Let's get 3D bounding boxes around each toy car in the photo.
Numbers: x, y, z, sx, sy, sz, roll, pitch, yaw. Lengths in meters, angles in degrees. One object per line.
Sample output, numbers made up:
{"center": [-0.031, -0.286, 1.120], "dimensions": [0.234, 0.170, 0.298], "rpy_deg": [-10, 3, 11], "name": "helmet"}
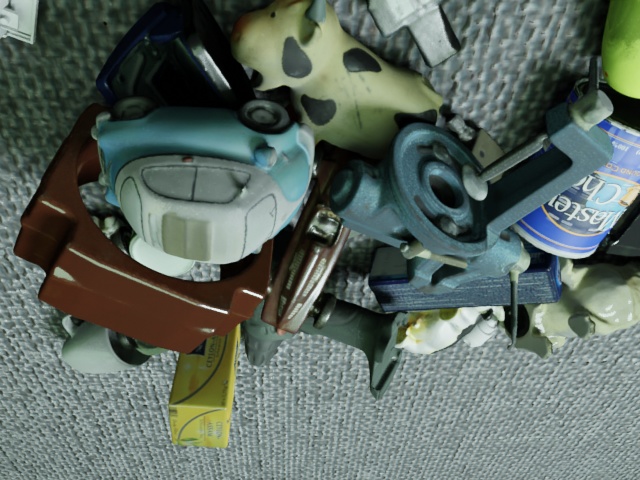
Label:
{"center": [-0.001, -0.002, 0.539], "dimensions": [0.089, 0.053, 0.202], "rpy_deg": [25, 90, -7], "name": "toy car"}
{"center": [-0.083, -0.037, 0.385], "dimensions": [0.162, 0.103, 0.109], "rpy_deg": [6, 137, -12], "name": "toy car"}
{"center": [-0.229, 0.057, 0.638], "dimensions": [0.073, 0.056, 0.201], "rpy_deg": [-19, 120, 4], "name": "toy car"}

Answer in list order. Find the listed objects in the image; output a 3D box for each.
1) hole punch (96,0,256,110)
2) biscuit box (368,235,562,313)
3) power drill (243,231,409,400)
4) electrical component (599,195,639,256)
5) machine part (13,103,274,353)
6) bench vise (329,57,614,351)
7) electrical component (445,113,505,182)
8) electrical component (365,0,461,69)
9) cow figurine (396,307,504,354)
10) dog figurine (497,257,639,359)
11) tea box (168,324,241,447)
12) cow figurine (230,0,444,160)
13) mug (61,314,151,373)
{"center": [-0.108, -0.127, 0.439], "dimensions": [0.092, 0.116, 0.142], "rpy_deg": [-26, 132, 13], "name": "hole punch"}
{"center": [0.160, 0.037, 0.604], "dimensions": [0.203, 0.059, 0.062], "rpy_deg": [-6, 134, 28], "name": "biscuit box"}
{"center": [-0.002, 0.108, 0.651], "dimensions": [0.208, 0.086, 0.231], "rpy_deg": [26, 132, 25], "name": "power drill"}
{"center": [0.361, -0.037, 0.578], "dimensions": [0.134, 0.058, 0.114], "rpy_deg": [7, 130, -9], "name": "electrical component"}
{"center": [-0.146, -0.014, 0.487], "dimensions": [0.201, 0.201, 0.087], "rpy_deg": [26, 129, -24], "name": "machine part"}
{"center": [0.137, -0.031, 0.441], "dimensions": [0.223, 0.129, 0.240], "rpy_deg": [30, 141, -19], "name": "bench vise"}
{"center": [0.146, -0.067, 0.539], "dimensions": [0.102, 0.078, 0.045], "rpy_deg": [29, 162, -31], "name": "electrical component"}
{"center": [0.072, -0.199, 0.424], "dimensions": [0.075, 0.048, 0.119], "rpy_deg": [-30, 128, 24], "name": "electrical component"}
{"center": [0.176, 0.092, 0.685], "dimensions": [0.098, 0.068, 0.167], "rpy_deg": [31, 128, -34], "name": "cow figurine"}
{"center": [0.337, 0.076, 0.666], "dimensions": [0.190, 0.121, 0.172], "rpy_deg": [-2, 170, -23], "name": "dog figurine"}
{"center": [-0.137, 0.155, 0.666], "dimensions": [0.068, 0.170, 0.098], "rpy_deg": [6, 134, -5], "name": "tea box"}
{"center": [0.017, -0.136, 0.457], "dimensions": [0.195, 0.085, 0.127], "rpy_deg": [18, 128, -22], "name": "cow figurine"}
{"center": [-0.292, 0.130, 0.702], "dimensions": [0.107, 0.081, 0.109], "rpy_deg": [-22, 131, 24], "name": "mug"}
